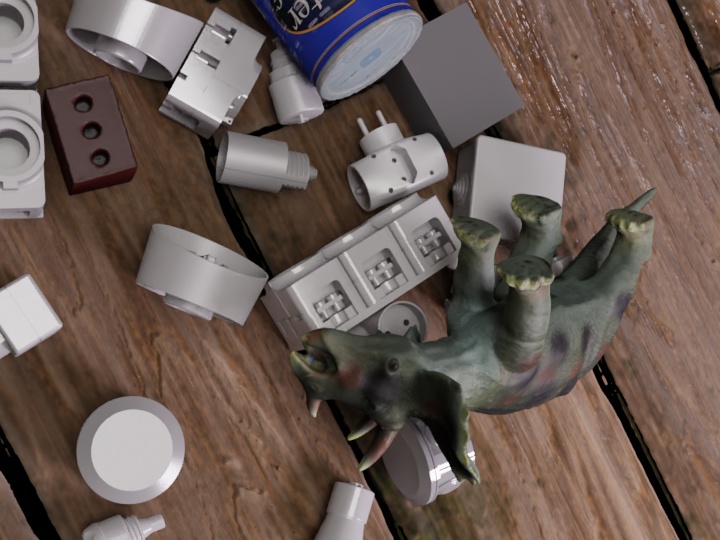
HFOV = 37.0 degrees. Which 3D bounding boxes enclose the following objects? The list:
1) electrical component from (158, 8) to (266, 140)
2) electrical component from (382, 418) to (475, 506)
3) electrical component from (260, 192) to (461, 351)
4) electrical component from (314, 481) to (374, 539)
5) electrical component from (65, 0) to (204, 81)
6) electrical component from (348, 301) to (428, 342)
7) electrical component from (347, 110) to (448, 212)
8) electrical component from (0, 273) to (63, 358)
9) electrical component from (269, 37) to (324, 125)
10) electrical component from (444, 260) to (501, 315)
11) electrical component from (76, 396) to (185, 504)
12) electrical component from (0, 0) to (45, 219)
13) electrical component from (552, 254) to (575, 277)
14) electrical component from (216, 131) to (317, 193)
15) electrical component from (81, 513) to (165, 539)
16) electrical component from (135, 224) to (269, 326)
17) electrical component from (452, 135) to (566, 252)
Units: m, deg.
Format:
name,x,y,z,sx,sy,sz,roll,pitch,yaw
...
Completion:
name,x,y,z,sx,sy,sz,roll,pitch,yaw
electrical component,-0.118,-0.159,0.885,0.056,0.050,0.089,29,75,-14
electrical component,0.054,0.150,0.894,0.051,0.080,0.080,-17,89,-26
electrical component,0.000,0.000,0.886,0.150,0.089,0.061,-32,95,-20
electrical component,-0.013,0.207,0.884,0.044,0.044,0.065,22,72,-16
electrical component,-0.178,-0.191,0.845,0.099,0.099,0.064,23,83,-16
electrical component,0.008,0.059,0.889,0.079,0.077,0.044,-31,95,-20
electrical component,0.024,-0.100,0.932,0.077,0.043,0.079,-24,82,-16
electrical component,-0.269,0.045,0.799,0.077,0.066,0.047,-34,95,-20
electrical component,-0.058,-0.159,0.912,0.040,0.040,0.078,-15,86,-20
electrical component,0.102,0.019,0.938,0.066,0.048,0.055,18,95,-9
electrical component,-0.178,0.137,0.827,0.080,0.051,0.080,2,83,-19
electrical component,-0.298,-0.134,0.814,0.105,0.060,0.186,-3,84,-20
electrical component,0.189,0.019,0.978,0.044,0.044,0.065,-23,87,-20
electrical component,-0.075,-0.087,0.895,0.081,0.043,0.043,9,80,-18
electrical component,-0.181,0.204,0.827,0.061,0.035,0.035,-18,90,-23
electrical component,-0.124,0.003,0.841,0.099,0.099,0.064,24,82,-15
electrical component,0.131,-0.065,0.962,0.100,0.048,0.099,9,80,-18
